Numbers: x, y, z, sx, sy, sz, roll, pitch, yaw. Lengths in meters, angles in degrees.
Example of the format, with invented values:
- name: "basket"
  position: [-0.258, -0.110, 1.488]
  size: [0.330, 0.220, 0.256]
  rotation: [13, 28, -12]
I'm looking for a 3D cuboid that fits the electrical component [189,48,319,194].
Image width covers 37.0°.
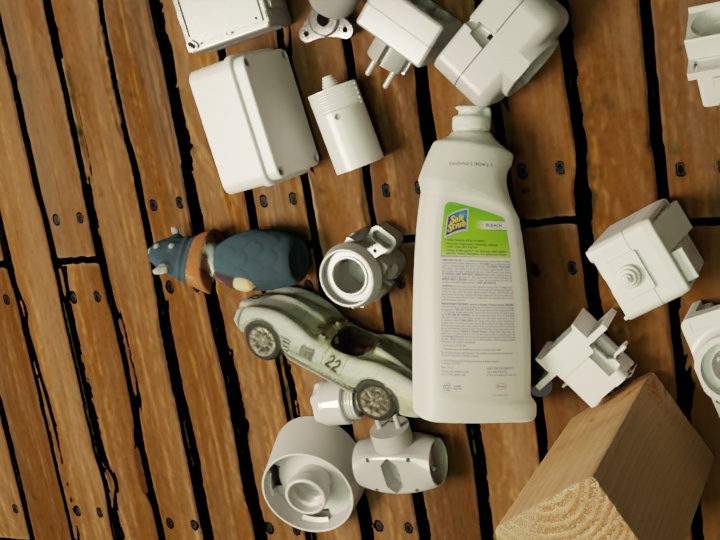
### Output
- name: "electrical component"
  position: [-0.089, -0.129, 0.929]
  size: [0.057, 0.078, 0.113]
  rotation: [-12, 100, 31]

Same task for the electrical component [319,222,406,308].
- name: "electrical component"
  position: [0.000, 0.000, 0.936]
  size: [0.058, 0.057, 0.078]
  rotation: [37, 117, 12]

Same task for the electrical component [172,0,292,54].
- name: "electrical component"
  position: [-0.103, -0.229, 0.920]
  size: [0.096, 0.061, 0.061]
  rotation: [-14, 99, 22]

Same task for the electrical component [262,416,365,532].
- name: "electrical component"
  position: [-0.044, 0.197, 1.027]
  size: [0.099, 0.064, 0.099]
  rotation: [6, 117, 13]

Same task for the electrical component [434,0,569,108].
- name: "electrical component"
  position: [0.112, -0.175, 0.831]
  size: [0.059, 0.054, 0.095]
  rotation: [45, 119, 7]

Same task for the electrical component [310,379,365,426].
- name: "electrical component"
  position: [-0.010, 0.120, 0.985]
  size: [0.062, 0.043, 0.043]
  rotation: [-7, 102, 26]

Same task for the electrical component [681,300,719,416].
- name: "electrical component"
  position: [0.287, 0.067, 0.818]
  size: [0.050, 0.056, 0.089]
  rotation: [-22, 95, 29]

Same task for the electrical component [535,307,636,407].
- name: "electrical component"
  position: [0.185, 0.074, 0.878]
  size: [0.064, 0.042, 0.081]
  rotation: [45, 120, 6]

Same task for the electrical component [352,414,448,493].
- name: "electrical component"
  position: [0.032, 0.159, 0.972]
  size: [0.077, 0.043, 0.079]
  rotation: [-5, 114, 27]

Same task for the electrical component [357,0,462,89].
- name: "electrical component"
  position: [0.031, -0.184, 0.872]
  size: [0.066, 0.047, 0.076]
  rotation: [38, 118, 11]

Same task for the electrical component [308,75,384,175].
- name: "electrical component"
  position: [-0.014, -0.126, 0.913]
  size: [0.043, 0.043, 0.081]
  rotation: [-17, 97, 29]

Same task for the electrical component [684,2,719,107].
- name: "electrical component"
  position: [0.293, -0.155, 0.741]
  size: [0.121, 0.078, 0.063]
  rotation: [-6, 132, 27]

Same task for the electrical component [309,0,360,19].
- name: "electrical component"
  position: [-0.010, -0.254, 0.863]
  size: [0.044, 0.077, 0.079]
  rotation: [14, 72, -12]

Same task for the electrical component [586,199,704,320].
- name: "electrical component"
  position: [0.217, -0.009, 0.806]
  size: [0.061, 0.096, 0.061]
  rotation: [-30, 91, 29]
